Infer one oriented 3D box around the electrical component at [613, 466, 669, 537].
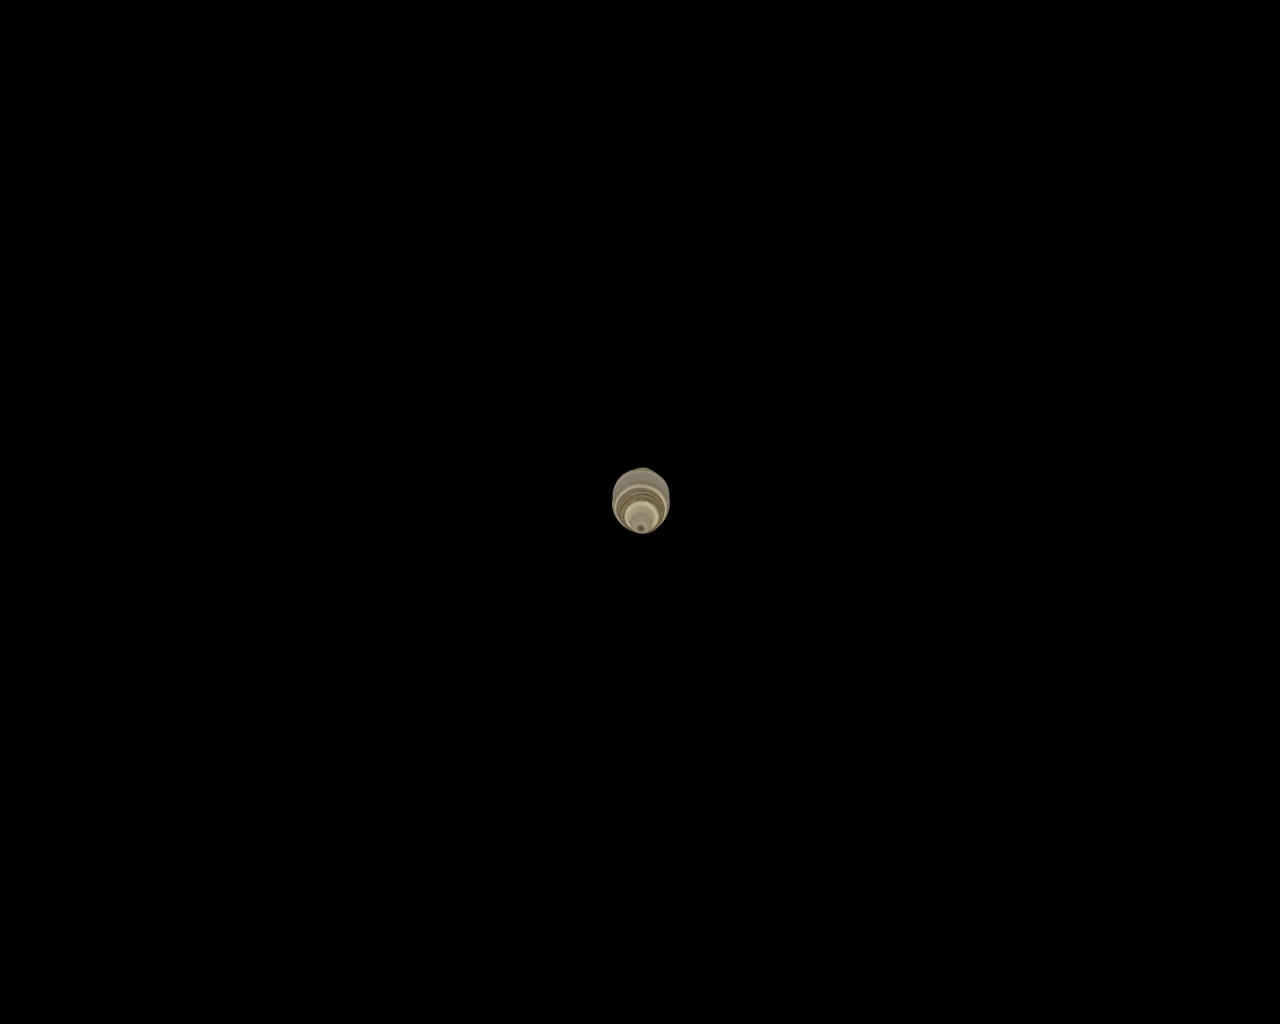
[{"bbox_3d":[0.001,-0.003,0.650,0.035,0.035,0.061,0,24,0],"label":"electrical component"}]
